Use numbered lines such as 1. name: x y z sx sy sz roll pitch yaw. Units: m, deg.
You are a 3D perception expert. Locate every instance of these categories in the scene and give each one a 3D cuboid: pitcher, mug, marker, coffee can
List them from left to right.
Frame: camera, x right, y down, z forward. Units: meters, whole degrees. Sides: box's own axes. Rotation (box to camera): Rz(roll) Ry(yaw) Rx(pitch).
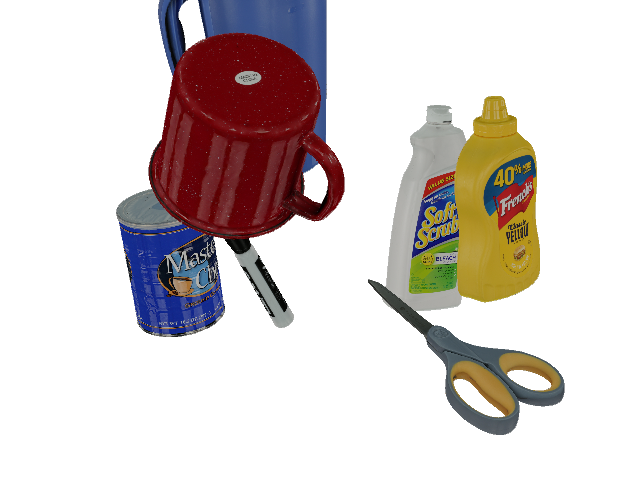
1. coffee can: -0.167 0.022 1.199 0.103 0.140 0.103 -5 26 2
2. mug: -0.037 -0.055 0.598 0.117 0.082 0.093 35 52 13
3. marker: -0.053 0.028 0.895 0.020 0.020 0.121 0 -44 29
4. pitcher: -0.064 -0.184 1.098 0.149 0.243 0.144 11 42 18

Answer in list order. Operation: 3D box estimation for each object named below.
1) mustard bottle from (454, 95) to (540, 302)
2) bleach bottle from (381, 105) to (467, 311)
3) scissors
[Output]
1. mustard bottle: 0.170 -0.043 1.026 0.096 0.191 0.058 -20 24 -36
2. bleach bottle: 0.133 -0.041 1.323 0.102 0.251 0.068 -4 17 -17
3. scissors: 0.112 0.078 0.815 0.096 0.016 0.202 -6 31 -15
